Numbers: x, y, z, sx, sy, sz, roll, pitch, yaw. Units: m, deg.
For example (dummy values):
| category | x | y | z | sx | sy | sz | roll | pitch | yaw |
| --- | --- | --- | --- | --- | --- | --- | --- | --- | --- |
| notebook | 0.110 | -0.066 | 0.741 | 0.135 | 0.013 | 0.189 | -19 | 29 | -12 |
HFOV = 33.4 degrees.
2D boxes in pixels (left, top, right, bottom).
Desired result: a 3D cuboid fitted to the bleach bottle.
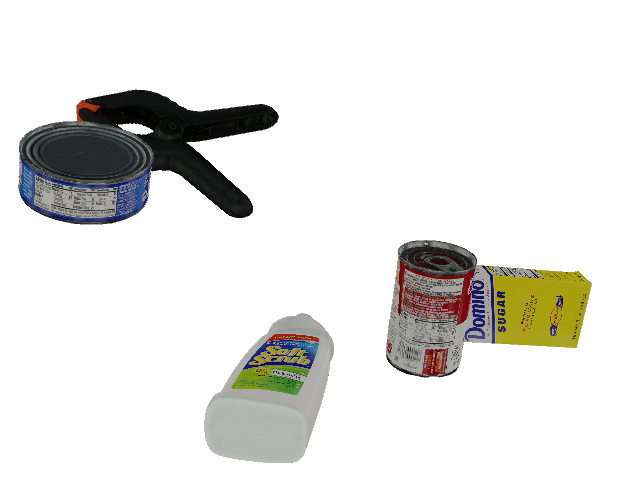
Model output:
| category | x | y | z | sx | sy | sz | roll | pitch | yaw |
| --- | --- | --- | --- | --- | --- | --- | --- | --- | --- |
| bleach bottle | -0.043 | 0.137 | 1.109 | 0.102 | 0.068 | 0.250 | 6 | 20 | 5 |

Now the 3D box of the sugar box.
| category | x | y | z | sx | sy | sz | roll | pitch | yaw |
| --- | --- | --- | --- | --- | --- | --- | --- | --- | --- |
| sugar box | 0.242 | 0.082 | 1.334 | 0.176 | 0.093 | 0.048 | 3 | 19 | -15 |

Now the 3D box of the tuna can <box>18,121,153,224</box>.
| category | x | y | z | sx | sy | sz | roll | pitch | yaw |
| --- | --- | --- | --- | --- | --- | --- | --- | --- | --- |
| tuna can | -0.154 | -0.045 | 0.699 | 0.086 | 0.034 | 0.086 | 8 | 30 | -5 |

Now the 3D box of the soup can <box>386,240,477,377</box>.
| category | x | y | z | sx | sy | sz | roll | pitch | yaw |
| --- | --- | --- | --- | --- | --- | --- | --- | --- | --- |
| soup can | 0.095 | 0.059 | 0.925 | 0.068 | 0.102 | 0.068 | 5 | 22 | -2 |

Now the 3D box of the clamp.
| category | x | y | z | sx | sy | sz | roll | pitch | yaw |
| --- | --- | --- | --- | --- | --- | --- | --- | --- | --- |
| clamp | -0.119 | -0.093 | 0.912 | 0.171 | 0.120 | 0.039 | 23 | -43 | 1 |
